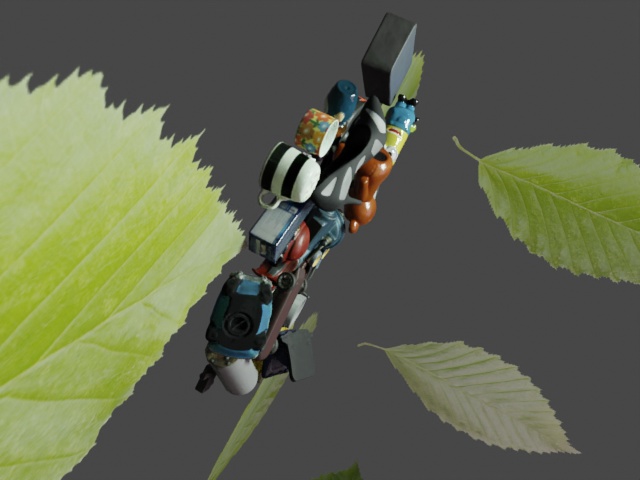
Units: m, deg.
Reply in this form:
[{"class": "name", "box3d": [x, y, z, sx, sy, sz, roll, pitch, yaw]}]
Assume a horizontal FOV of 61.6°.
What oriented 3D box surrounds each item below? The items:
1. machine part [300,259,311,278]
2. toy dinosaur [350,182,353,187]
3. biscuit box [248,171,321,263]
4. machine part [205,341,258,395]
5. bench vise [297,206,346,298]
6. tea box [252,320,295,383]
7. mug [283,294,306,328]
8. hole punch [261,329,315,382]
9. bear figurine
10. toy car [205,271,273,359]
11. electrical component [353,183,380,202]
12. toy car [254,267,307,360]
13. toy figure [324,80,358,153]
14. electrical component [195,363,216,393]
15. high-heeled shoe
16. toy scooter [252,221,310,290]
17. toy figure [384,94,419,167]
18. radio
[{"class": "machine part", "box3d": [-0.078, 0.102, 1.394, 0.179, 0.056, 0.179, -60, 172, -14]}, {"class": "toy dinosaur", "box3d": [0.083, -0.169, 1.411, 0.471, 0.105, 0.198, -57, 161, -59]}, {"class": "biscuit box", "box3d": [-0.060, -0.055, 1.015, 0.203, 0.059, 0.062, -57, 168, -33]}, {"class": "machine part", "box3d": [-0.177, 0.254, 1.097, 0.079, 0.079, 0.243, -58, 158, -28]}, {"class": "bench vise", "box3d": [-0.011, -0.010, 1.258, 0.240, 0.129, 0.223, -41, 159, -57]}, {"class": "tea box", "box3d": [-0.143, 0.246, 1.303, 0.169, 0.098, 0.068, -59, 171, -34]}, {"class": "mug", "box3d": [-0.099, 0.149, 1.241, 0.081, 0.107, 0.109, -53, 171, -43]}, {"class": "hole punch", "box3d": [-0.076, 0.264, 1.241, 0.142, 0.092, 0.115, 9, 74, -59]}, {"class": "bear figurine", "box3d": [0.082, -0.123, 1.191, 0.120, 0.132, 0.195, -47, 166, -43]}, {"class": "toy car", "box3d": [-0.145, 0.127, 0.980, 0.103, 0.109, 0.161, -122, -136, -74]}, {"class": "electrical component", "box3d": [0.113, -0.127, 1.312, 0.075, 0.048, 0.119, -38, 140, -56]}, {"class": "toy car", "box3d": [-0.087, 0.143, 1.063, 0.202, 0.053, 0.089, -65, 159, -1]}, {"class": "toy figure", "box3d": [0.031, -0.235, 1.029, 0.064, 0.058, 0.154, -47, 169, -35]}, {"class": "electrical component", "box3d": [-0.237, 0.291, 1.131, 0.063, 0.021, 0.094, -63, 172, 2]}, {"class": "high-heeled shoe", "box3d": [0.044, -0.171, 1.011, 0.145, 0.086, 0.248, 14, 81, -43]}, {"class": "toy scooter", "box3d": [-0.089, 0.042, 1.102, 0.183, 0.075, 0.135, -60, 170, 13]}, {"class": "toy figure", "box3d": [0.182, -0.259, 1.312, 0.180, 0.082, 0.089, -66, 154, -3]}, {"class": "radio", "box3d": [0.156, -0.402, 1.216, 0.131, 0.073, 0.229, -64, 173, 0]}]
